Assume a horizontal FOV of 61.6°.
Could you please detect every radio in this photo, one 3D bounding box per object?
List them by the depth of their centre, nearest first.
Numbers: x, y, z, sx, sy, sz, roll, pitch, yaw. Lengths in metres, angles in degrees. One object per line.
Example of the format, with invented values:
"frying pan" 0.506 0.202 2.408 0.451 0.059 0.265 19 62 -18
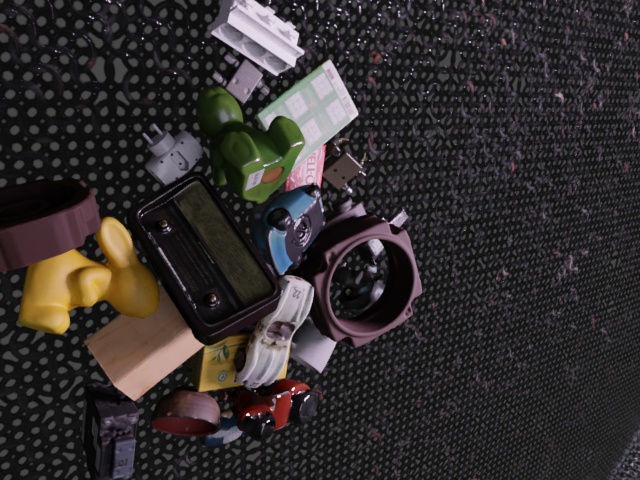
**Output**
"radio" -0.168 0.027 0.766 0.131 0.230 0.073 -31 164 -20

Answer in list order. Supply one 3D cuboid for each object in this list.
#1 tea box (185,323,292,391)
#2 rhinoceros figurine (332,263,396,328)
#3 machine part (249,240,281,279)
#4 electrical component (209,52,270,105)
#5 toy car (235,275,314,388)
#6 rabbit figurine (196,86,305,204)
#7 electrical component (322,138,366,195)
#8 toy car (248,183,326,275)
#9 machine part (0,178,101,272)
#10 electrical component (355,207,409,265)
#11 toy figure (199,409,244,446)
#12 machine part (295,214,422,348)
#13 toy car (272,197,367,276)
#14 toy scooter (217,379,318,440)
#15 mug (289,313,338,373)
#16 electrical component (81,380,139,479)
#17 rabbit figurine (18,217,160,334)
"tea box" -0.140 0.194 0.932 0.169 0.068 0.098 -1 105 -36
"rhinoceros figurine" 0.099 0.107 1.068 0.190 0.073 0.112 25 92 -38
"machine part" -0.114 0.065 0.900 0.079 0.079 0.243 -46 127 -14
"electrical component" -0.121 -0.241 0.825 0.094 0.021 0.063 34 85 -39
"toy car" -0.075 0.152 0.876 0.073 0.056 0.201 19 99 -37
"rabbit figurine" -0.117 -0.148 0.793 0.121 0.170 0.159 -31 162 -21
"electrical component" 0.041 -0.136 0.965 0.102 0.045 0.078 30 116 -36
"toy car" -0.063 -0.030 0.874 0.162 0.103 0.109 -54 146 -36
"machine part" -0.355 -0.021 0.645 0.179 0.180 0.056 -22 119 -28
"electrical component" 0.115 -0.018 1.053 0.119 0.048 0.074 -50 127 -12
"toy figure" -0.146 0.331 0.983 0.154 0.058 0.064 -10 153 -33
"machine part" 0.072 0.072 0.950 0.201 0.087 0.200 -26 112 -21
"toy car" -0.002 -0.003 0.972 0.202 0.053 0.089 -34 112 -17
"toy scooter" -0.099 0.285 0.946 0.184 0.135 0.075 -2 103 -55
"mug" -0.016 0.179 1.014 0.109 0.081 0.107 46 67 -31
"electrical component" -0.313 0.290 0.800 0.058 0.134 0.114 -1 108 -35
"rabbit figurine" -0.305 0.053 0.737 0.173 0.122 0.162 13 75 -18
